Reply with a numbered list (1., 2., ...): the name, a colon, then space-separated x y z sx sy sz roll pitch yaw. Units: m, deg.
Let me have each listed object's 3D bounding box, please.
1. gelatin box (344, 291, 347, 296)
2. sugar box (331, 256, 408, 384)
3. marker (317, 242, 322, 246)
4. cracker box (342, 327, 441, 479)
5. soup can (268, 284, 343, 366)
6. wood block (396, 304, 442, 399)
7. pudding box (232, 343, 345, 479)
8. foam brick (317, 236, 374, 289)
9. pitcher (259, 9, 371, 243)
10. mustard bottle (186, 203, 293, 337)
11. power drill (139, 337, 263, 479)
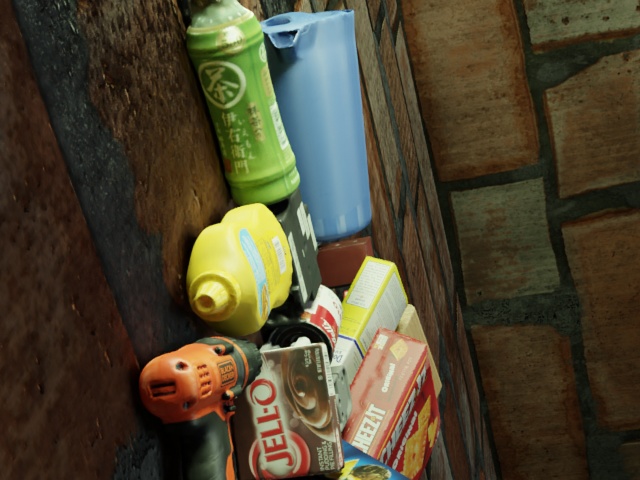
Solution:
1. gelatin box: 0.057 0.125 1.517 0.073 0.030 0.089 67 18 -50
2. sugar box: 0.044 0.117 1.262 0.176 0.048 0.093 -58 147 -27
3. marker: -0.009 0.002 1.329 0.121 0.020 0.020 -43 122 -76
4. cracker box: 0.080 0.230 1.264 0.164 0.072 0.213 -62 156 -27
5. soup can: -0.014 0.094 1.113 0.102 0.068 0.068 -70 148 -68
6. wood block: 0.092 0.168 1.435 0.090 0.091 0.206 -60 148 -26
7. pudding box: -0.031 0.151 0.933 0.039 0.090 0.113 34 47 -76
8. foam brick: 0.029 0.030 1.344 0.053 0.078 0.051 -48 126 -77
9. pitcher: -0.011 -0.128 1.171 0.149 0.145 0.243 -21 110 -36
10. mustard bottle: -0.071 0.031 0.911 0.191 0.058 0.096 -49 127 -75
11. power drill: -0.073 0.167 0.805 0.184 0.057 0.187 0 78 -74
